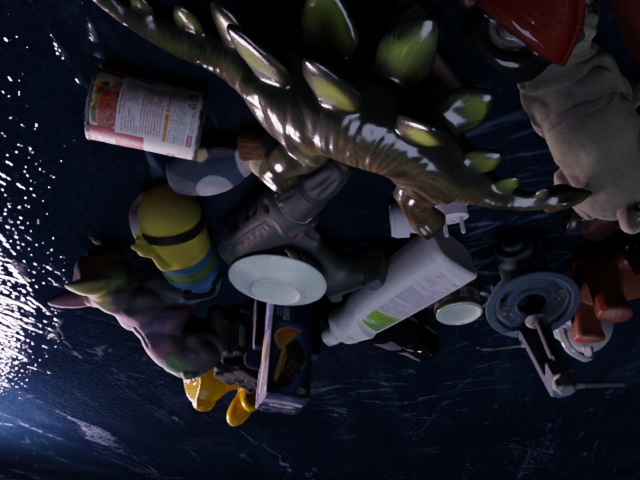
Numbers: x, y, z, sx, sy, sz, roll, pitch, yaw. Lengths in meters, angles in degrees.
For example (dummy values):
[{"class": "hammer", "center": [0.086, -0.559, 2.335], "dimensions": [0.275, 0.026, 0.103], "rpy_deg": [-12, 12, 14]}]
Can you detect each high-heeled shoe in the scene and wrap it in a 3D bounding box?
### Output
[{"class": "high-heeled shoe", "center": [0.095, 0.138, 0.915], "dimensions": [0.249, 0.086, 0.145], "rpy_deg": [28, 180, -1]}]

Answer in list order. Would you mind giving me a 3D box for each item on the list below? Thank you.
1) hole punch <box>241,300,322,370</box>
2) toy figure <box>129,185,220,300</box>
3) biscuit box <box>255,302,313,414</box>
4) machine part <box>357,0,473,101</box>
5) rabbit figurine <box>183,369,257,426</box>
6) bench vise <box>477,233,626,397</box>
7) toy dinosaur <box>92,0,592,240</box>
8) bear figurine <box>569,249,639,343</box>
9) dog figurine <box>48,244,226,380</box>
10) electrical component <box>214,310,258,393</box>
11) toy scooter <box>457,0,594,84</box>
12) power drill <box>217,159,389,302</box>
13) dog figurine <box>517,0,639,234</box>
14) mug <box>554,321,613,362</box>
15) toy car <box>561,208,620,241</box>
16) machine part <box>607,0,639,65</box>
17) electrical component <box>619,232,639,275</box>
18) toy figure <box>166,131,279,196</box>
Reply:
[{"class": "hole punch", "center": [-0.057, 0.145, 0.851], "dimensions": [0.142, 0.116, 0.092], "rpy_deg": [10, 150, -11]}, {"class": "toy figure", "center": [-0.174, 0.004, 0.685], "dimensions": [0.089, 0.082, 0.179], "rpy_deg": [-22, 136, -1]}, {"class": "biscuit box", "center": [-0.047, 0.138, 0.767], "dimensions": [0.063, 0.203, 0.059], "rpy_deg": [12, 139, -14]}, {"class": "machine part", "center": [0.093, -0.157, 0.487], "dimensions": [0.084, 0.039, 0.138], "rpy_deg": [-28, 135, 27]}, {"class": "rabbit figurine", "center": [-0.157, 0.252, 1.004], "dimensions": [0.173, 0.162, 0.122], "rpy_deg": [6, 136, -40]}, {"class": "bench vise", "center": [0.289, 0.118, 0.719], "dimensions": [0.129, 0.241, 0.223], "rpy_deg": [-9, 126, 7]}, {"class": "toy dinosaur", "center": [0.003, -0.116, 0.449], "dimensions": [0.472, 0.105, 0.198], "rpy_deg": [19, 160, 4]}, {"class": "bear figurine", "center": [0.455, 0.073, 0.740], "dimensions": [0.196, 0.132, 0.120], "rpy_deg": [6, 149, 2]}, {"class": "dog figurine", "center": [-0.254, 0.102, 0.751], "dimensions": [0.219, 0.191, 0.108], "rpy_deg": [9, 154, -39]}, {"class": "electrical component", "center": [-0.134, 0.186, 0.916], "dimensions": [0.058, 0.115, 0.134], "rpy_deg": [-17, 142, 16]}, {"class": "toy scooter", "center": [0.121, -0.205, 0.358], "dimensions": [0.184, 0.075, 0.135], "rpy_deg": [42, 117, 2]}, {"class": "power drill", "center": [-0.001, -0.002, 0.675], "dimensions": [0.232, 0.086, 0.207], "rpy_deg": [-25, 142, 34]}, {"class": "dog figurine", "center": [0.217, -0.108, 0.447], "dimensions": [0.121, 0.172, 0.190], "rpy_deg": [-36, 139, 26]}, {"class": "mug", "center": [0.393, 0.132, 0.849], "dimensions": [0.107, 0.109, 0.081], "rpy_deg": [28, 145, -16]}, {"class": "toy car", "center": [0.346, -0.065, 0.607], "dimensions": [0.089, 0.053, 0.202], "rpy_deg": [2, 146, 2]}, {"class": "machine part", "center": [0.257, -0.206, 0.299], "dimensions": [0.201, 0.087, 0.201], "rpy_deg": [34, 99, -39]}, {"class": "electrical component", "center": [0.444, -0.006, 0.662], "dimensions": [0.119, 0.048, 0.074], "rpy_deg": [-19, 160, -3]}, {"class": "toy figure", "center": [-0.088, -0.085, 0.578], "dimensions": [0.155, 0.057, 0.064], "rpy_deg": [-12, -175, 16]}]
